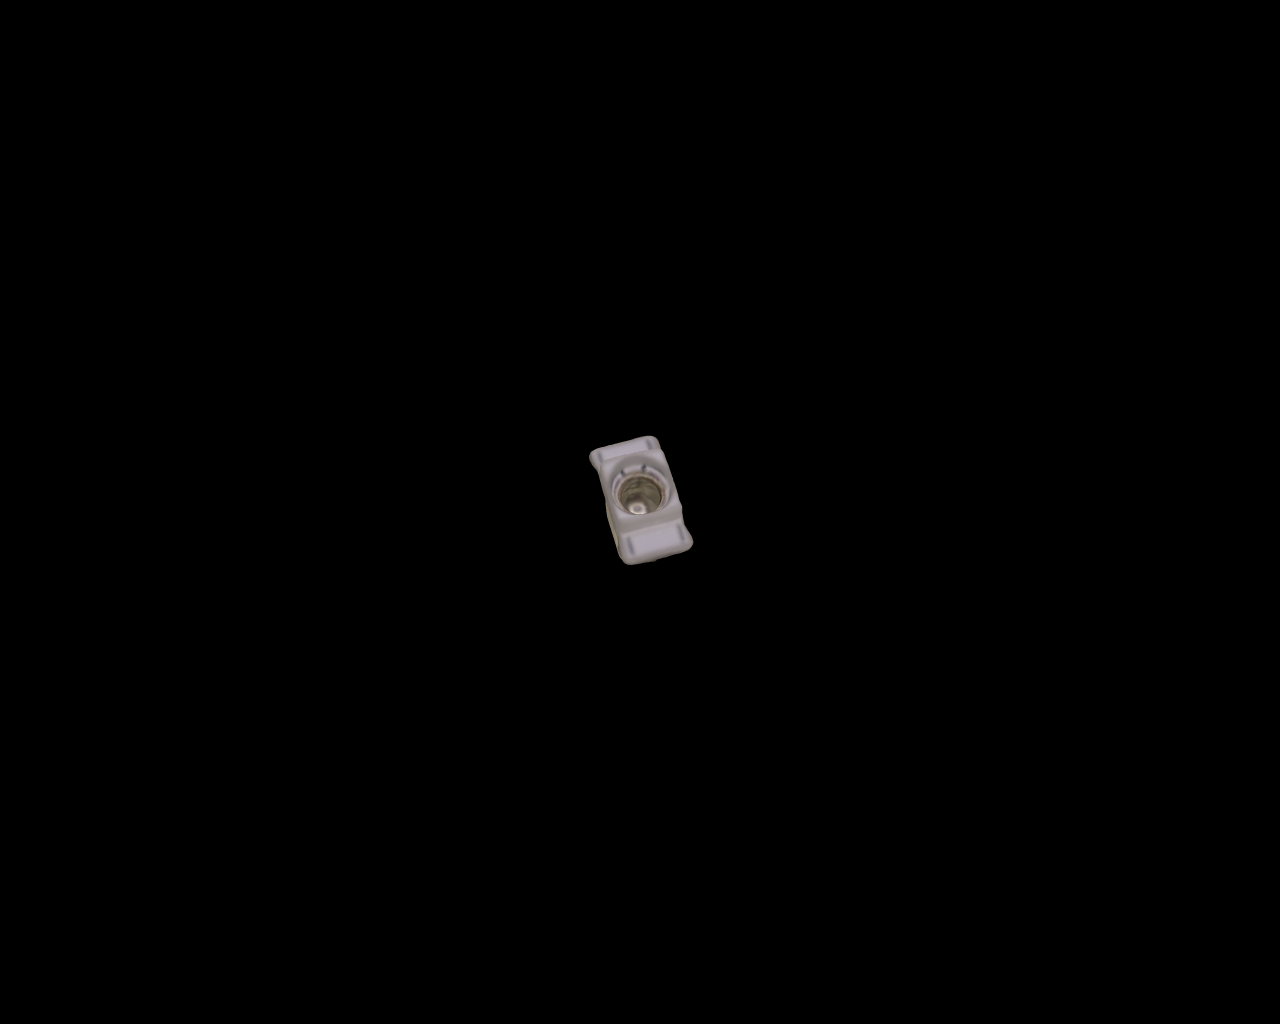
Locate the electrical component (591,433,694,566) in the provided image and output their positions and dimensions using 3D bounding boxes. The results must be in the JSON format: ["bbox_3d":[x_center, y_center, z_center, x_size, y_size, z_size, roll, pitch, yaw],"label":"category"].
[{"bbox_3d":[0.001,-0.003,0.650,0.042,0.081,0.063,-13,-28,-7],"label":"electrical component"}]
